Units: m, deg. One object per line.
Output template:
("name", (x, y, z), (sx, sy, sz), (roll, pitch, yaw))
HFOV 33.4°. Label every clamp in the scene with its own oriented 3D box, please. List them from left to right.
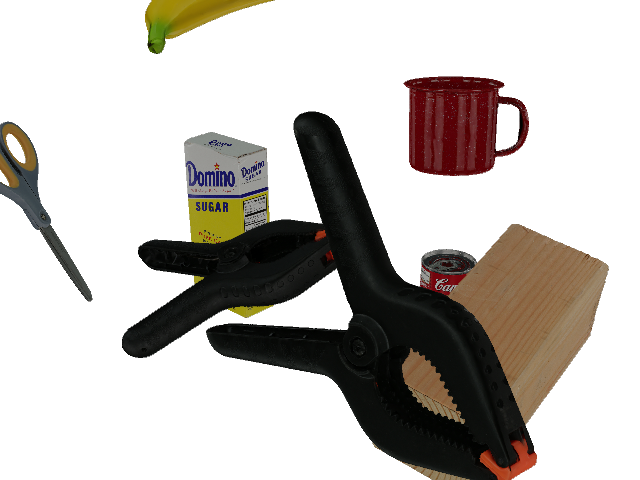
("clamp", (-0.066, 0.030, 0.769), (0.172, 0.120, 0.039), (-12, -48, 18))
("clamp", (0.030, 0.041, 0.558), (0.210, 0.165, 0.036), (35, 32, 31))

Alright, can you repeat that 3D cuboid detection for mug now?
("mug", (0.136, -0.107, 1.002), (0.117, 0.081, 0.093), (3, 16, 11))

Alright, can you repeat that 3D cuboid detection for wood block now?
("wood block", (0.136, 0.088, 0.840), (0.091, 0.090, 0.205), (26, 48, 25))

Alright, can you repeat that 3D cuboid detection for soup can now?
("soup can", (0.156, 0.071, 1.330), (0.068, 0.102, 0.068), (1, 24, -1))

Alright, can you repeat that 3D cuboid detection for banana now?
("banana", (-0.043, -0.171, 0.729), (0.197, 0.070, 0.037), (-25, -33, -23))

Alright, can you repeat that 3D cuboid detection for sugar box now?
("sugar box", (-0.095, -0.017, 1.109), (0.048, 0.176, 0.093), (-23, 29, -38))

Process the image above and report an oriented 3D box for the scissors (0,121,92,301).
("scissors", (-0.280, -0.038, 1.073), (0.016, 0.201, 0.096), (-24, 28, 25))
